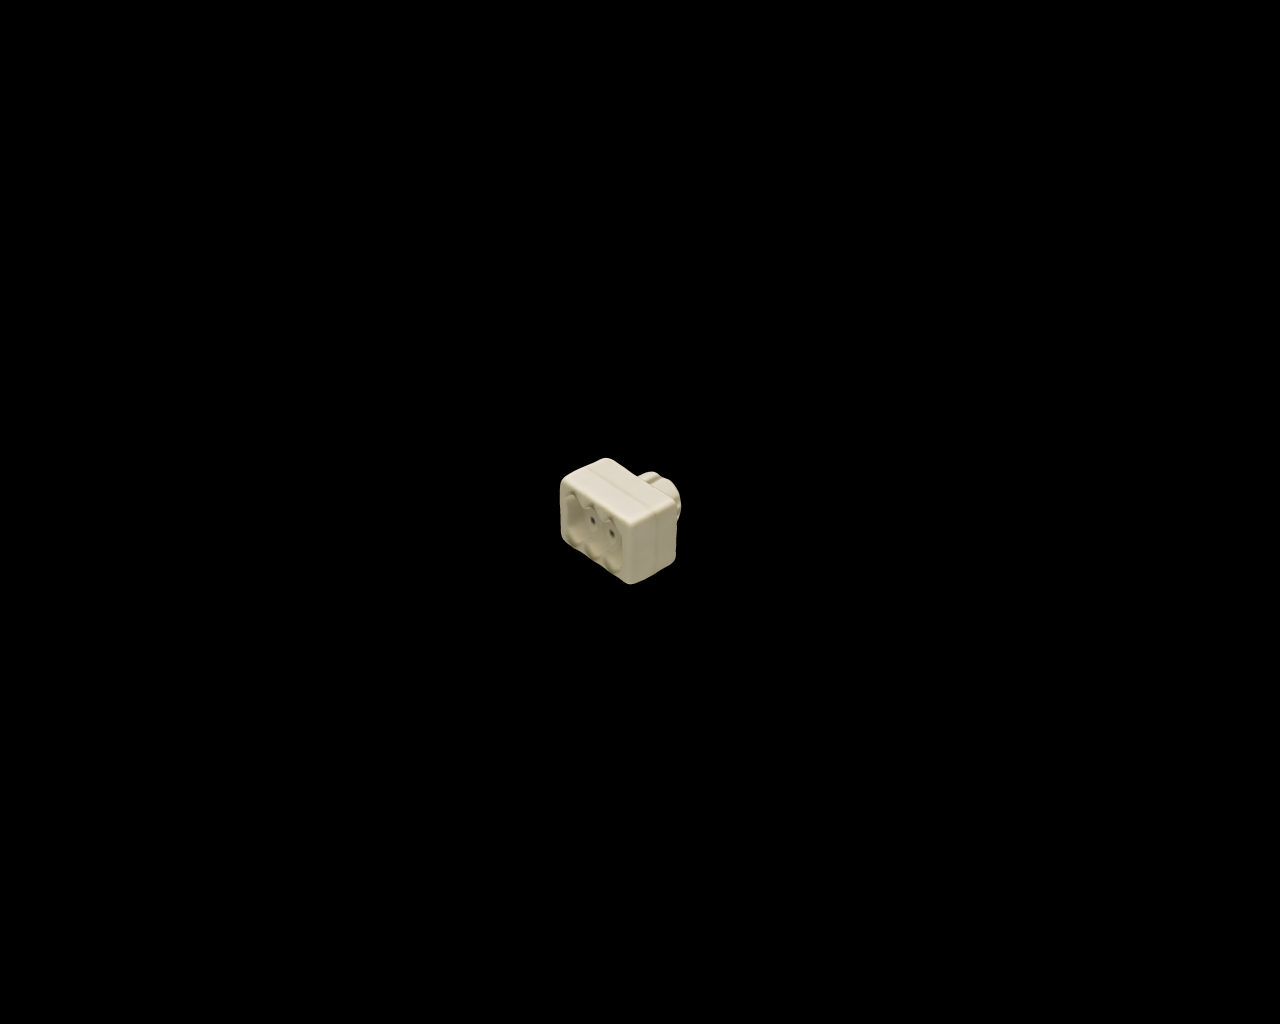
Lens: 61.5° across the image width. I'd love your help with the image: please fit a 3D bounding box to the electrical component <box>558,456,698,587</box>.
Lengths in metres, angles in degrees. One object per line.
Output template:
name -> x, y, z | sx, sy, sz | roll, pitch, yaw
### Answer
electrical component -> 0.001, -0.003, 0.650 | 0.077, 0.047, 0.066 | -27, 44, -33
